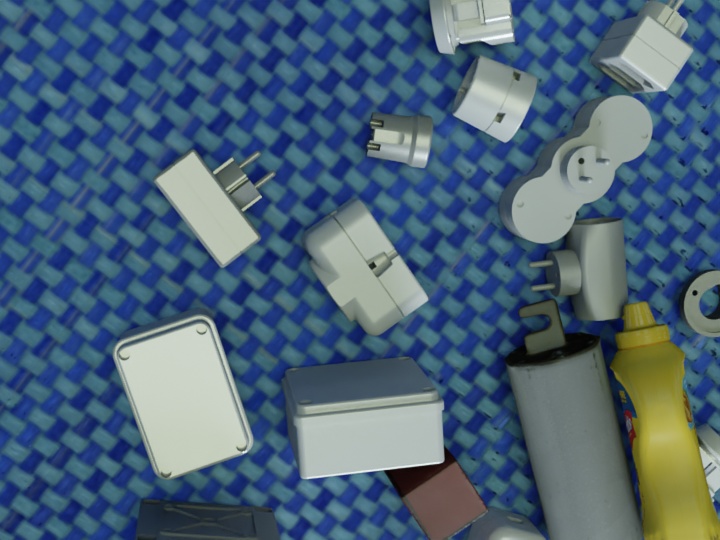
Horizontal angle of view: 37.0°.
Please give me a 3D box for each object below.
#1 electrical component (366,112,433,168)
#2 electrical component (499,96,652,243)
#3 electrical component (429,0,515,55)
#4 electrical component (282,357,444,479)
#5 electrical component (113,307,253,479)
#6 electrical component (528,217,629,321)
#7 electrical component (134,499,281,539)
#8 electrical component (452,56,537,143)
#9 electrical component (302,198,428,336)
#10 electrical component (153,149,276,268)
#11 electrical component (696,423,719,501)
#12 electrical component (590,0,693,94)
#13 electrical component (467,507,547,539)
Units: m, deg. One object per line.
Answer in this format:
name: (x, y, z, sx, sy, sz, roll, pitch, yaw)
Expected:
electrical component: (0.030, -0.101, 0.826, 0.046, 0.040, 0.040, 7, 96, -4)
electrical component: (0.172, -0.078, 0.833, 0.052, 0.074, 0.138, 44, 89, -11)
electrical component: (0.084, -0.194, 0.808, 0.057, 0.078, 0.058, -8, 99, 12)
electrical component: (0.000, 0.109, 0.813, 0.109, 0.108, 0.056, -5, 100, -8)
electrical component: (-0.133, 0.093, 0.816, 0.078, 0.057, 0.113, -18, 99, -6)
electrical component: (0.173, 0.001, 0.858, 0.079, 0.043, 0.077, -7, 98, -8)
electrical component: (-0.116, 0.215, 0.808, 0.109, 0.109, 0.056, 6, 93, -9)
electrical component: (0.102, -0.133, 0.826, 0.047, 0.055, 0.055, 23, 93, -7)
electrical component: (0.000, 0.000, 0.826, 0.059, 0.054, 0.095, -36, 101, -3)
electrical component: (-0.099, -0.058, 0.807, 0.076, 0.047, 0.083, -37, 101, -3)
electrical component: (0.283, 0.161, 0.895, 0.066, 0.048, 0.055, 44, 97, -11)
electrical component: (0.227, -0.182, 0.832, 0.047, 0.066, 0.076, 33, 91, -11)
electrical component: (0.113, 0.249, 0.872, 0.054, 0.059, 0.095, 18, 94, -10)
